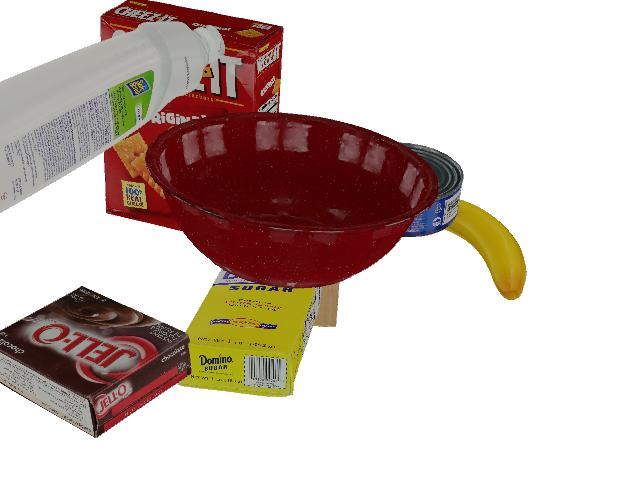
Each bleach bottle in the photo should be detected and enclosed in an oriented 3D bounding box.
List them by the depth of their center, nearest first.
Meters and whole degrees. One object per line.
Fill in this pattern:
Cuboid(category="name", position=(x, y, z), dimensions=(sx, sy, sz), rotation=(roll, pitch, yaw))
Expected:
Cuboid(category="bleach bottle", position=(-0.186, -0.106, 0.855), dimensions=(0.250, 0.068, 0.103), rotation=(-31, -25, -26))

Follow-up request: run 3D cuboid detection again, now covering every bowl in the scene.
Cuboid(category="bowl", position=(-0.018, -0.019, 0.597), dimensions=(0.162, 0.055, 0.162), rotation=(6, 26, -3))

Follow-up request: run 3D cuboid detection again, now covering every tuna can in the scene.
Cuboid(category="tuna can", position=(0.061, -0.038, 0.788), dimensions=(0.086, 0.034, 0.086), rotation=(2, 33, -2))

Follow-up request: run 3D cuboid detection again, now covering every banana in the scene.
Cuboid(category="banana", position=(0.156, 0.000, 1.084), dimensions=(0.069, 0.037, 0.198), rotation=(-34, 39, -14))

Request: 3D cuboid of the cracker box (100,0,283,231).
Cuboid(category="cracker box", position=(-0.128, -0.113, 1.043), dimensions=(0.164, 0.214, 0.072), rotation=(14, 32, 15))

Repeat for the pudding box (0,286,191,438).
Cuboid(category="pudding box", position=(-0.159, 0.080, 0.729), dimensions=(0.114, 0.039, 0.089), rotation=(17, 33, 34))

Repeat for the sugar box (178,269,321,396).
Cuboid(category="sugar box", position=(-0.055, 0.069, 0.912), dimensions=(0.093, 0.048, 0.176), rotation=(6, 24, 5))

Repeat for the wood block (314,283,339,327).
Cuboid(category="wood block", position=(-0.016, -0.001, 1.398), dimensions=(0.090, 0.206, 0.091), rotation=(4, 24, -1))
